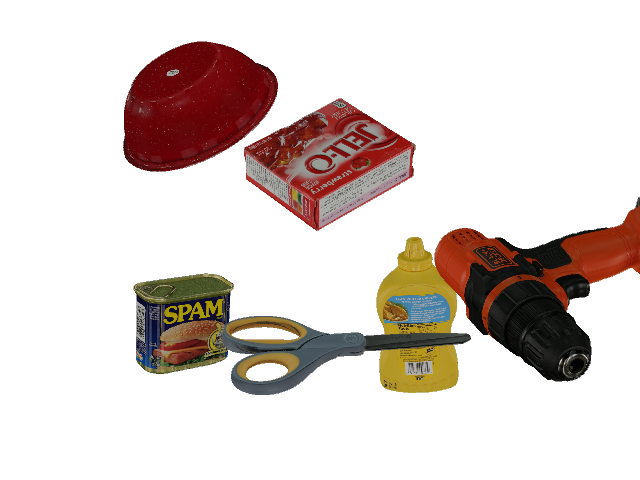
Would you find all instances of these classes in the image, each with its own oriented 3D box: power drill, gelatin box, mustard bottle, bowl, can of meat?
[{"bbox_3d":[0.196,0.030,0.766,0.187,0.057,0.184,-9,28,-16],"label":"power drill"},{"bbox_3d":[0.006,-0.052,0.700,0.089,0.030,0.073,-31,49,-28],"label":"gelatin box"},{"bbox_3d":[0.116,0.087,1.283,0.096,0.192,0.058,-2,22,6],"label":"mustard bottle"},{"bbox_3d":[-0.124,-0.137,0.995,0.162,0.055,0.162,-18,38,14],"label":"bowl"},{"bbox_3d":[-0.144,0.087,1.117,0.101,0.084,0.058,-7,20,-33],"label":"can of meat"}]

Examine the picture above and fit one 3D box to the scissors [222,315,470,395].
[{"bbox_3d":[0.015,0.094,0.852,0.202,0.016,0.096,6,35,10],"label":"scissors"}]
